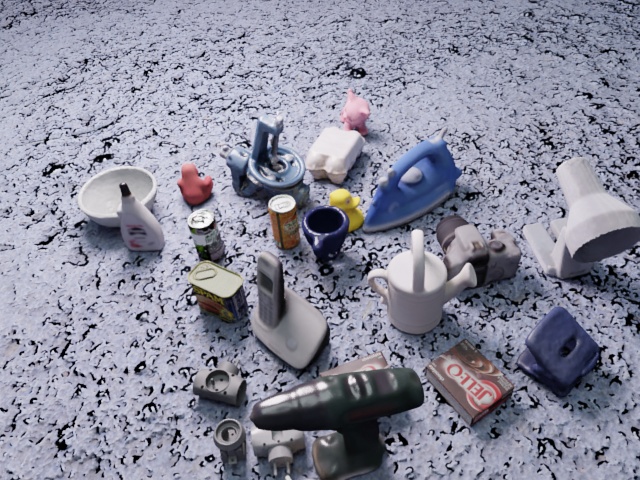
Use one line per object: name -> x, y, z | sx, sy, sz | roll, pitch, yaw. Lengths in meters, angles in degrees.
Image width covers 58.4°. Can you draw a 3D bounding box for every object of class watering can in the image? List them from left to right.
watering can -> 0.171, 0.063, 0.967 | 0.173, 0.194, 0.100 | -13, 47, -8

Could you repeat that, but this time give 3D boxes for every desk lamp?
desk lamp -> 0.457, -0.025, 1.014 | 0.118, 0.214, 0.203 | -10, 47, -4

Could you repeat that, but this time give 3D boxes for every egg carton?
egg carton -> 0.035, -0.198, 1.312 | 0.107, 0.069, 0.150 | 15, 50, 18

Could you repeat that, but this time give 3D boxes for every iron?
iron -> 0.182, -0.128, 1.184 | 0.259, 0.142, 0.118 | -35, 53, -26

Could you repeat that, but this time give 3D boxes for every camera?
camera -> 0.285, 0.008, 1.075 | 0.143, 0.101, 0.136 | -12, 47, -7

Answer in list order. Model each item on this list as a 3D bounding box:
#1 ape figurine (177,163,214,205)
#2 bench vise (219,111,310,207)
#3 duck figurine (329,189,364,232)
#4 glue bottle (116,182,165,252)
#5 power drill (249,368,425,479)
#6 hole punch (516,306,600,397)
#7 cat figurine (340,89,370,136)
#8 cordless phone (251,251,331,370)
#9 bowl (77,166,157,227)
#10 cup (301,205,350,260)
ape figurine -> -0.279, -0.130, 1.258 | 0.077, 0.092, 0.076 | 6, 47, 11
bench vise -> -0.127, -0.171, 1.196 | 0.207, 0.220, 0.121 | 5, 47, 9
duck figurine -> 0.037, -0.066, 1.176 | 0.104, 0.086, 0.077 | -2, 46, 3
glue bottle -> -0.365, -0.047, 1.130 | 0.078, 0.173, 0.037 | -4, 46, 2
power drill -> 0.029, 0.254, 0.788 | 0.230, 0.209, 0.075 | -16, 47, -10
hole punch -> 0.386, 0.176, 0.914 | 0.109, 0.091, 0.100 | -36, 54, -26
cat figurine -> 0.084, -0.315, 1.386 | 0.067, 0.118, 0.127 | -9, 46, -3
cordless phone -> -0.054, 0.112, 0.945 | 0.147, 0.185, 0.094 | 31, 56, 30
bowl -> -0.427, -0.081, 1.236 | 0.167, 0.075, 0.167 | -2, 46, 3
cup -> 0.010, 0.004, 1.105 | 0.091, 0.095, 0.118 | 7, 48, 12
